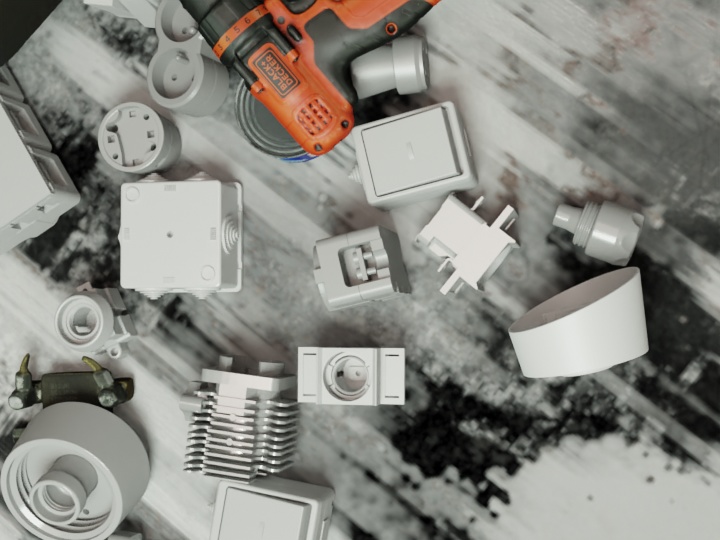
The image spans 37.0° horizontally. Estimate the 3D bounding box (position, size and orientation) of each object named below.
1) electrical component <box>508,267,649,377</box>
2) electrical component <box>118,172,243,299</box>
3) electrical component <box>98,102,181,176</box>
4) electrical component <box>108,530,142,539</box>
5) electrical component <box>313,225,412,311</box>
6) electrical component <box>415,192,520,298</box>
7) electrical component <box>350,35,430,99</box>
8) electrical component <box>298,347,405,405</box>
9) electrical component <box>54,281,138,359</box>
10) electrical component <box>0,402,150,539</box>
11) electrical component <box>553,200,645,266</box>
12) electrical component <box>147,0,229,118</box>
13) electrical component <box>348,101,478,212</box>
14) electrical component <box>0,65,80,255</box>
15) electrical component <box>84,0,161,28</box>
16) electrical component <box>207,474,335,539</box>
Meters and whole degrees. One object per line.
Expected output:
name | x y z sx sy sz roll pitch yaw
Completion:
electrical component | 0.156 0.040 0.766 0.099 0.099 0.064 -13 91 11
electrical component | -0.142 -0.027 0.854 0.100 0.048 0.099 -1 88 12
electrical component | -0.175 -0.103 0.865 0.055 0.047 0.055 -1 87 12
electrical component | -0.170 0.248 0.842 0.057 0.058 0.078 5 88 15
electrical component | 0.000 0.000 0.802 0.056 0.089 0.050 -14 85 11
electrical component | 0.081 -0.021 0.811 0.064 0.042 0.081 39 94 14
electrical component | 0.023 -0.156 0.827 0.055 0.045 0.045 -4 87 11
electrical component | -0.004 0.079 0.812 0.081 0.064 0.042 1 87 11
electrical component | -0.213 0.041 0.861 0.048 0.055 0.066 -27 82 9
electrical component | -0.225 0.164 0.835 0.108 0.060 0.108 4 114 9
electrical component | 0.174 -0.031 0.791 0.062 0.043 0.043 21 92 14
electrical component | -0.119 -0.188 0.844 0.052 0.074 0.138 9 89 25
electrical component | 0.035 -0.084 0.813 0.096 0.061 0.061 -14 84 11
electrical component | -0.309 -0.098 0.885 0.089 0.062 0.150 -33 81 8
electrical component | -0.180 -0.231 0.847 0.062 0.096 0.061 8 89 12
electrical component | -0.075 0.192 0.822 0.096 0.061 0.061 10 90 12
